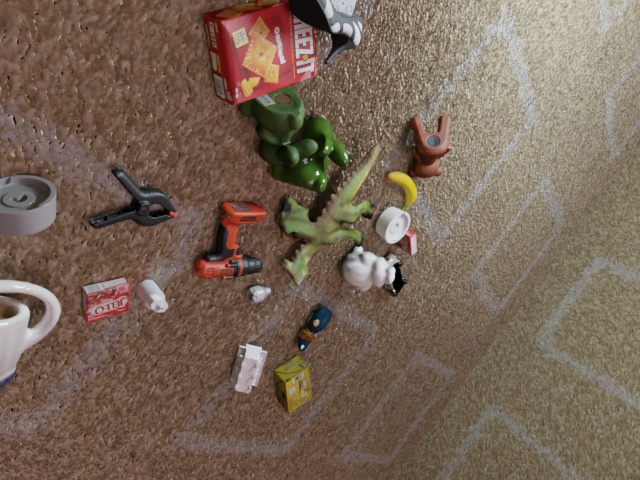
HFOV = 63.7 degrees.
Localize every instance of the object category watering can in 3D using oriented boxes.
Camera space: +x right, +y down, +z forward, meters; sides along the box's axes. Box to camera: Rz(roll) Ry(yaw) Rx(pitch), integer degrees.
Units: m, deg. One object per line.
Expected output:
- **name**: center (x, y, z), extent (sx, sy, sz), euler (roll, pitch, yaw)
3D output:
- **watering can**: center (-0.617, 0.164, 0.845), extent (0.348, 0.105, 0.221), euler (0, 118, -46)

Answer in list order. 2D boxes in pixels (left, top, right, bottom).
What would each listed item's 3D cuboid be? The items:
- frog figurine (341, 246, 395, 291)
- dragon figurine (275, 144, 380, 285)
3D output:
- **frog figurine**: center (0.143, 0.098, 1.540), extent (0.123, 0.162, 0.134), euler (-14, 128, -36)
- **dragon figurine**: center (0.004, -0.067, 1.330), extent (0.243, 0.124, 0.403), euler (-2, 118, -36)
